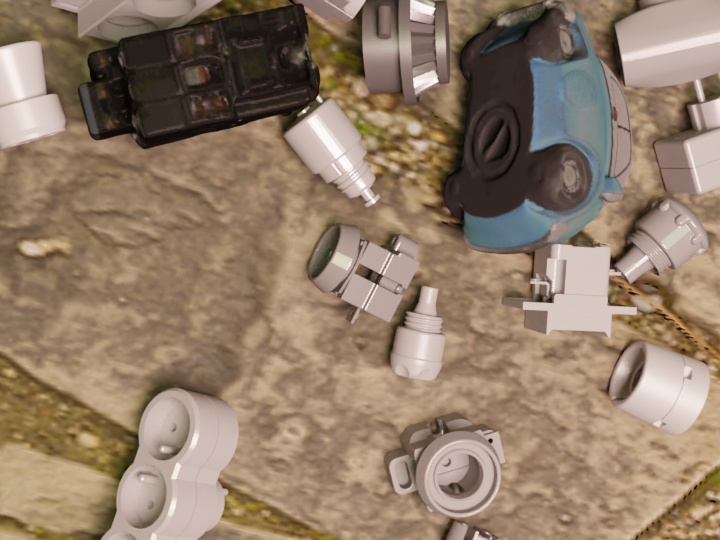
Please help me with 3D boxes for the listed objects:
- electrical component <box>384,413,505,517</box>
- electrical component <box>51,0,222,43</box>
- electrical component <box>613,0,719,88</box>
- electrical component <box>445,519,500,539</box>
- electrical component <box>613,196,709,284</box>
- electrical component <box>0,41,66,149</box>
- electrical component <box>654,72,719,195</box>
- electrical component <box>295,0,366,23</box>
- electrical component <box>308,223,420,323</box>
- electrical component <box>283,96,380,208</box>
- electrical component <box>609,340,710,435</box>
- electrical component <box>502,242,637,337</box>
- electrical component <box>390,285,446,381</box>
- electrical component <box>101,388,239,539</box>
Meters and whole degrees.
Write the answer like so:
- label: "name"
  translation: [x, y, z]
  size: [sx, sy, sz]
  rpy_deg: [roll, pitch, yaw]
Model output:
- label: "electrical component"
  translation: [0.061, 0.131, 0.719]
  size: [0.078, 0.057, 0.058]
  rpy_deg: [-15, 98, -9]
- label: "electrical component"
  translation: [-0.113, -0.179, 0.616]
  size: [0.079, 0.121, 0.063]
  rpy_deg: [7, 73, -41]
- label: "electrical component"
  translation: [0.209, -0.168, 0.721]
  size: [0.077, 0.043, 0.079]
  rpy_deg: [-11, 67, 12]
- label: "electrical component"
  translation: [0.072, 0.199, 0.738]
  size: [0.040, 0.040, 0.046]
  rpy_deg: [23, 84, -13]
- label: "electrical component"
  translation: [0.204, -0.017, 0.740]
  size: [0.062, 0.048, 0.048]
  rpy_deg: [-40, 102, 2]
- label: "electrical component"
  translation: [-0.206, -0.105, 0.648]
  size: [0.045, 0.045, 0.055]
  rpy_deg: [-18, 99, -9]
- label: "electrical component"
  translation: [0.248, -0.101, 0.738]
  size: [0.083, 0.047, 0.075]
  rpy_deg: [-20, 99, -9]
- label: "electrical component"
  translation: [0.005, -0.233, 0.654]
  size: [0.062, 0.089, 0.150]
  rpy_deg: [30, 89, -13]
- label: "electrical component"
  translation: [0.000, 0.000, 0.700]
  size: [0.055, 0.048, 0.066]
  rpy_deg: [27, 90, -20]
- label: "electrical component"
  translation: [-0.015, -0.074, 0.691]
  size: [0.040, 0.040, 0.078]
  rpy_deg: [-39, 101, -5]
- label: "electrical component"
  translation: [0.206, 0.080, 0.745]
  size: [0.047, 0.055, 0.055]
  rpy_deg: [23, 91, -9]
- label: "electrical component"
  translation: [0.143, 0.012, 0.732]
  size: [0.081, 0.042, 0.063]
  rpy_deg: [3, 91, -12]
- label: "electrical component"
  translation: [0.041, 0.041, 0.718]
  size: [0.035, 0.035, 0.061]
  rpy_deg: [11, 91, -12]
- label: "electrical component"
  translation: [-0.112, 0.148, 0.689]
  size: [0.074, 0.052, 0.138]
  rpy_deg: [24, 83, -52]
